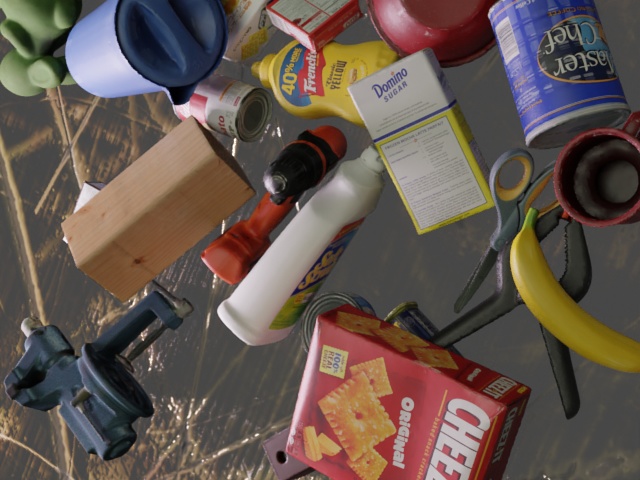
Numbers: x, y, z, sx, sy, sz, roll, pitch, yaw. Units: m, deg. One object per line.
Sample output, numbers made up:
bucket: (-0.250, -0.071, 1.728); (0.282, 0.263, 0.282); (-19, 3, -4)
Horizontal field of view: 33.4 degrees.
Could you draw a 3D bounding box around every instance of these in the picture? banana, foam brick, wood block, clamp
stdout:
banana: (0.243, 0.063, 1.026); (0.069, 0.037, 0.198); (-38, 86, 2)
foam brick: (-0.014, 0.233, 1.202); (0.078, 0.051, 0.053); (-34, 71, 25)
wood block: (-0.190, -0.036, 1.255); (0.206, 0.090, 0.090); (-39, 44, 6)
clamp: (0.220, 0.065, 1.066); (0.164, 0.036, 0.210); (29, 93, 9)

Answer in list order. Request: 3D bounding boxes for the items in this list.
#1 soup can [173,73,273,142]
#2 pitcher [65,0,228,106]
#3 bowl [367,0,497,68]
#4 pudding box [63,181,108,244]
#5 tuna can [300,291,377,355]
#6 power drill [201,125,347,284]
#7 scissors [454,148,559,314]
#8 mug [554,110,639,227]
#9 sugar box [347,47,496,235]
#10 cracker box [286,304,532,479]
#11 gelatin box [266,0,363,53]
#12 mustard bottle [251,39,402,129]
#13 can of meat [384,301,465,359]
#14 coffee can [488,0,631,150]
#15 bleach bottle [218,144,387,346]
soup can: (-0.116, -0.161, 1.274); (0.102, 0.068, 0.068); (22, 99, 30)
pitcher: (-0.217, -0.243, 1.257); (0.243, 0.144, 0.149); (2, 61, 60)
bowl: (0.127, -0.260, 1.101); (0.162, 0.055, 0.162); (1, 96, 6)
pudding box: (-0.272, -0.015, 1.379); (0.114, 0.039, 0.090); (28, 101, 27)
tuna can: (0.022, 0.101, 1.197); (0.086, 0.033, 0.086); (-2, 86, 31)
power drill: (-0.053, -0.037, 1.176); (0.057, 0.184, 0.188); (43, 117, 3)
scissors: (0.176, -0.014, 1.089); (0.202, 0.096, 0.016); (-47, 26, 19)
mug: (0.285, -0.068, 1.017); (0.093, 0.081, 0.117); (27, 101, 29)
sugar box: (0.109, -0.102, 1.111); (0.093, 0.048, 0.176); (-22, 97, 23)
cracker box: (0.080, 0.181, 1.061); (0.214, 0.072, 0.164); (24, 112, 27)
gelatin box: (-0.006, -0.258, 1.206); (0.073, 0.030, 0.089); (-40, 50, -12)
mustard bottle: (0.003, -0.183, 1.207); (0.192, 0.058, 0.096); (13, 87, 32)
can of meat: (0.092, 0.131, 1.141); (0.084, 0.057, 0.102); (47, 110, 22)
coffee can: (0.233, -0.172, 1.042); (0.103, 0.102, 0.140); (-21, 77, 29)
bleach bottle: (-0.008, 0.001, 1.180); (0.068, 0.102, 0.251); (43, 110, 20)
